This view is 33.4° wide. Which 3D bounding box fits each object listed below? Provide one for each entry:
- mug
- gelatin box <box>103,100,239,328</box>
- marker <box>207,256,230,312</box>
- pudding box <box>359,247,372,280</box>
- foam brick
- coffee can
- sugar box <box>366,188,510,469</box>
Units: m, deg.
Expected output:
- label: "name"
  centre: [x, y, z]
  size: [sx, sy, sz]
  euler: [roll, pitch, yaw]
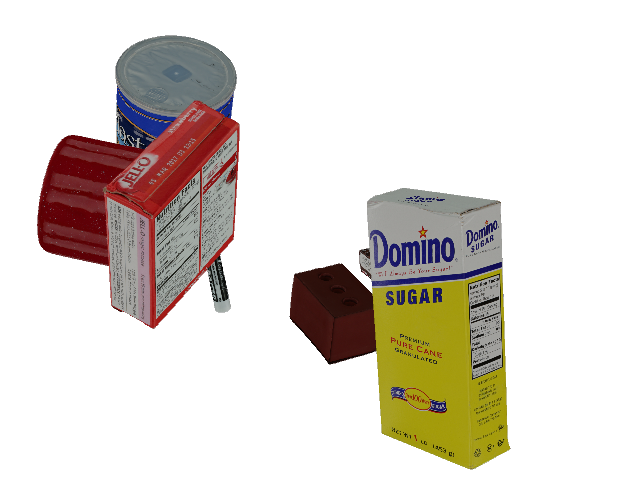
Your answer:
- label: "mug"
  centre: [-0.139, -0.028, 0.728]
  size: [0.081, 0.093, 0.117]
  euler: [12, 19, -1]
- label: "gelatin box"
  centre: [-0.072, -0.012, 0.517]
  size: [0.030, 0.089, 0.073]
  euler: [26, 52, 15]
- label: "marker"
  centre: [-0.121, 0.027, 1.209]
  size: [0.020, 0.121, 0.020]
  euler: [-6, 30, 3]
- label: "pudding box"
  centre: [0.124, 0.033, 1.534]
  size: [0.113, 0.039, 0.090]
  euler: [-15, 24, -19]
- label: "foam brick"
  centre: [0.014, 0.064, 0.954]
  size: [0.052, 0.051, 0.078]
  euler: [-13, 35, -27]
- label: "coffee can"
  centre: [-0.132, -0.096, 0.955]
  size: [0.102, 0.103, 0.140]
  euler: [0, -42, -11]
- label: "sugar box"
  centre: [0.079, 0.057, 0.726]
  size: [0.048, 0.176, 0.094]
  euler: [-18, 18, -36]
